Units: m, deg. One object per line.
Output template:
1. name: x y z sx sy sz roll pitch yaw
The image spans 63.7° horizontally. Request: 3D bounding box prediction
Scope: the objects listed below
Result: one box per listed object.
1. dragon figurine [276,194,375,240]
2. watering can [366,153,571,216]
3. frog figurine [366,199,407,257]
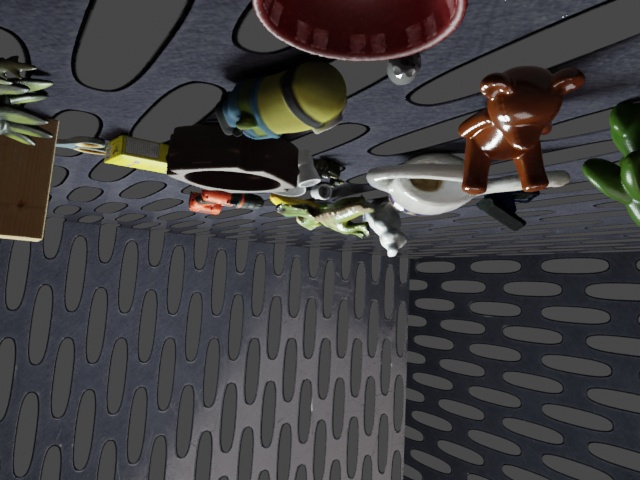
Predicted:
1. dragon figurine: 0.004 -0.068 1.354 0.243 0.123 0.407 1 174 -2
2. watering can: 0.260 -0.103 0.977 0.348 0.104 0.223 3 175 2
3. frog figurine: 0.188 -0.032 1.460 0.123 0.160 0.136 3 173 13
